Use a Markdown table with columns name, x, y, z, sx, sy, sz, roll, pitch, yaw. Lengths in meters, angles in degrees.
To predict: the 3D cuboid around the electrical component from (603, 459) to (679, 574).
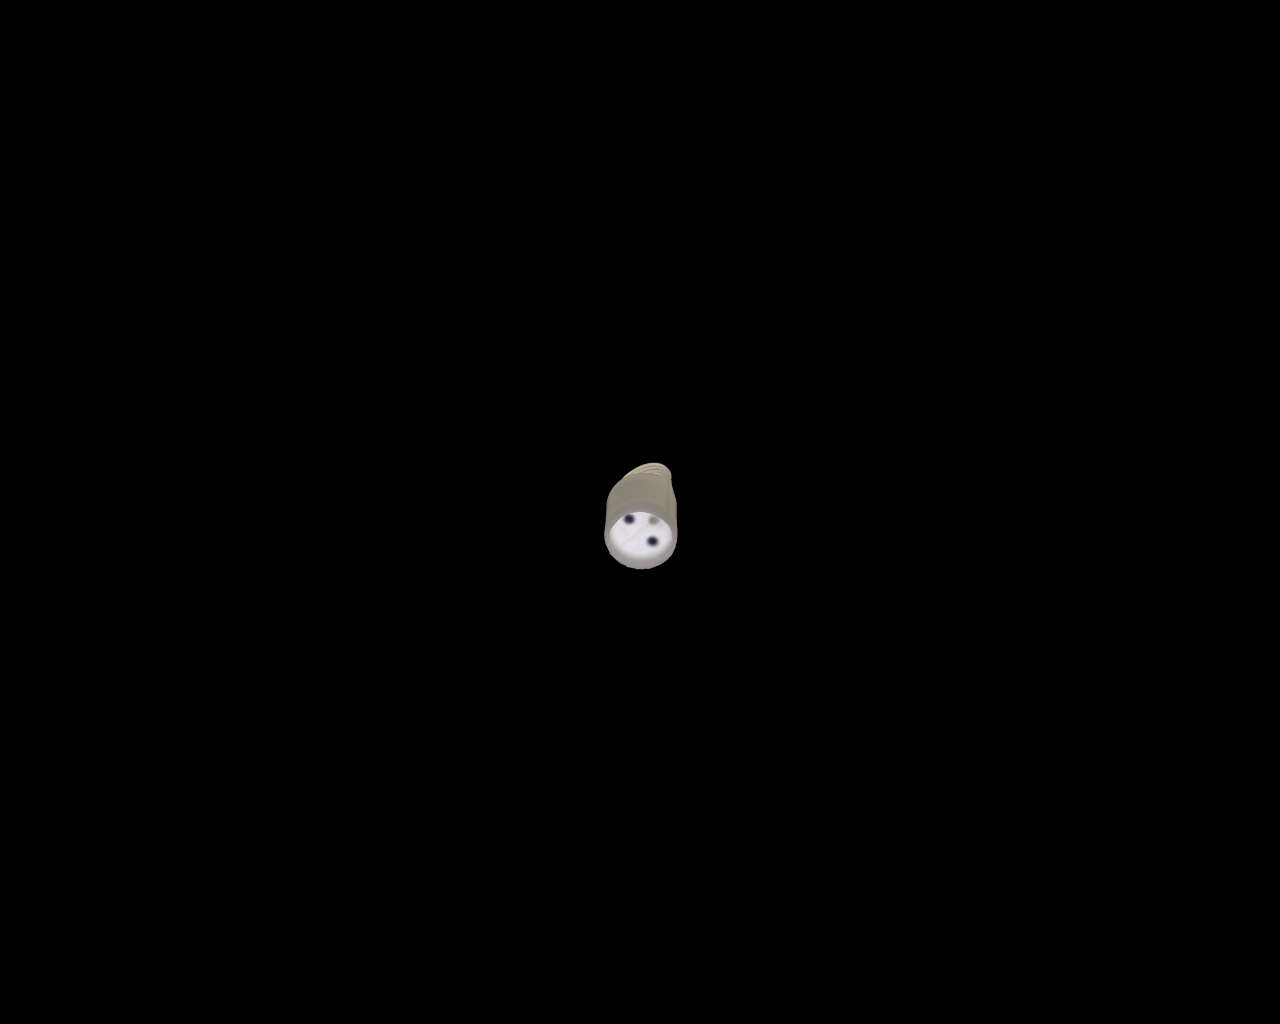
| name | x | y | z | sx | sy | sz | roll | pitch | yaw |
| --- | --- | --- | --- | --- | --- | --- | --- | --- | --- |
| electrical component | 0.001 | -0.003 | 0.650 | 0.043 | 0.043 | 0.081 | 0 | 30 | 0 |
